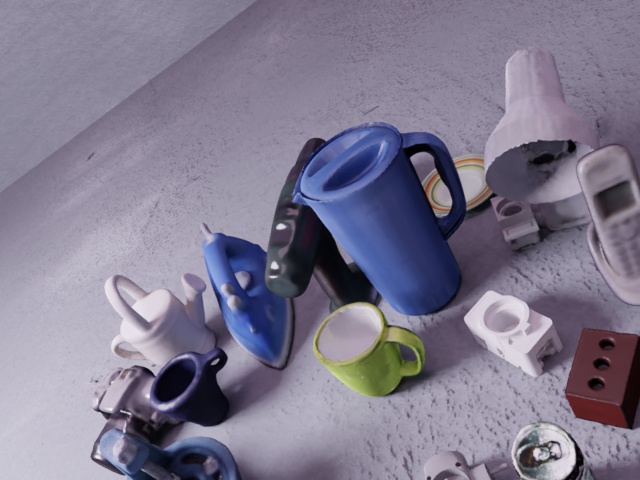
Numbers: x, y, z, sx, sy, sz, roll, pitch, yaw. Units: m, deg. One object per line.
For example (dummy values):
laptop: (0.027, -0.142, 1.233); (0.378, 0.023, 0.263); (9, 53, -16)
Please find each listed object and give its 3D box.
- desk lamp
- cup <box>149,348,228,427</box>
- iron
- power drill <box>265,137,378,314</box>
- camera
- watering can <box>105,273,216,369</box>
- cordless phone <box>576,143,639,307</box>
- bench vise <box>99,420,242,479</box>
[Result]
desk lamp: (0.273, -0.108, 0.687); (0.117, 0.214, 0.203); (-12, 42, 30)
cup: (-0.162, 0.208, 0.796); (0.118, 0.095, 0.091); (-39, 35, -3)
iron: (-0.123, 0.074, 0.876); (0.118, 0.142, 0.257); (-35, 35, 1)
power drill: (0.007, 0.003, 0.789); (0.075, 0.209, 0.230); (-9, 43, 33)
camera: (-0.287, 0.260, 0.836); (0.142, 0.101, 0.137); (-3, 47, 38)
watering can: (-0.251, 0.118, 0.886); (0.173, 0.195, 0.100); (-47, 37, -14)
cordless phone: (0.338, -0.032, 0.571); (0.147, 0.186, 0.094); (-28, 36, 12)
bench vise: (-0.184, 0.271, 0.634); (0.206, 0.220, 0.121); (-12, 42, 31)
